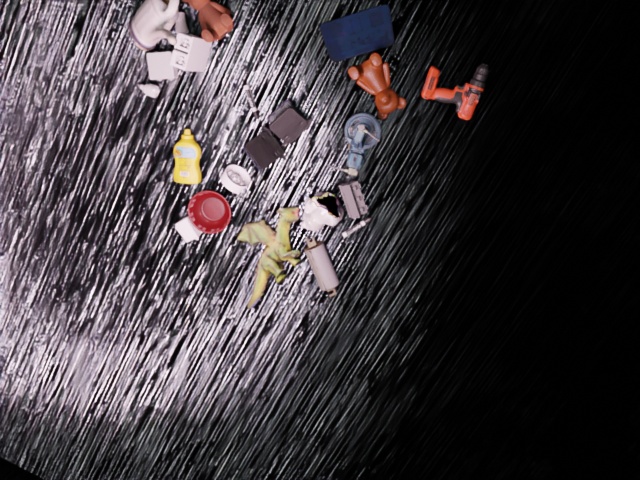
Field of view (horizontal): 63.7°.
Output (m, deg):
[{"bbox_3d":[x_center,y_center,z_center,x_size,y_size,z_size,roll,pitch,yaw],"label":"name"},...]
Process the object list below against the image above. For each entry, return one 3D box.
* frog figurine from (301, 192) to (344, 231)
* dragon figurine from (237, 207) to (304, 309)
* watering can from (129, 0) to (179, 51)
[{"bbox_3d":[0.006,-0.092,1.836,0.137,0.125,0.156,23,143,-9],"label":"frog figurine"},{"bbox_3d":[-0.204,0.042,1.897,0.407,0.122,0.244,-45,79,13],"label":"dragon figurine"},{"bbox_3d":[-0.521,-0.691,1.644,0.221,0.355,0.103,-32,142,32],"label":"watering can"}]
